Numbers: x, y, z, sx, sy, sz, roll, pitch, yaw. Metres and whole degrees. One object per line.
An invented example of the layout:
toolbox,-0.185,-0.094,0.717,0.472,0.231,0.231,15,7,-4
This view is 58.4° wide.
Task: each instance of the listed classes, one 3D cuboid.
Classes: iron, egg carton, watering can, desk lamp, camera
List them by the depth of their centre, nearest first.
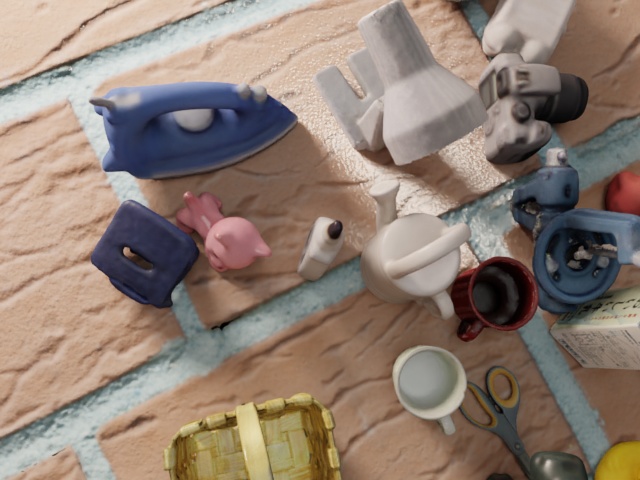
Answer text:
watering can,0.110,0.013,0.682,0.173,0.194,0.101,40,77,0
iron,-0.147,-0.157,0.700,0.258,0.141,0.118,-11,81,-10
desk lamp,0.090,-0.179,0.703,0.118,0.213,0.203,-32,86,-13
camera,0.303,-0.187,0.796,0.137,0.100,0.143,0,80,-9
egg carton,0.305,-0.320,0.836,0.107,0.069,0.150,28,77,-3

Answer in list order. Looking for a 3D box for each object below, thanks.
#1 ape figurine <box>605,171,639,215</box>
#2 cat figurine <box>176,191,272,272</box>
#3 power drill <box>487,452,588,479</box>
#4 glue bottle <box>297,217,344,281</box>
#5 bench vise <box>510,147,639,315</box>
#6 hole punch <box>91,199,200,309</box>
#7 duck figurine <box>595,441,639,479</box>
ape figurine,0.450,-0.066,0.801,0.076,0.092,0.078,-32,86,-13
cat figurine,-0.119,-0.010,0.690,0.067,0.117,0.128,-43,88,-13
power drill,0.243,0.348,0.634,0.075,0.208,0.230,4,79,-8
glue bottle,0.006,0.002,0.678,0.037,0.173,0.078,20,77,-4
bench vise,0.311,-0.016,0.705,0.121,0.219,0.207,-23,84,-12
hole punch,-0.208,0.020,0.684,0.108,0.091,0.101,34,77,-1
duck figurine,0.413,0.307,0.731,0.105,0.086,0.077,-31,86,-13
